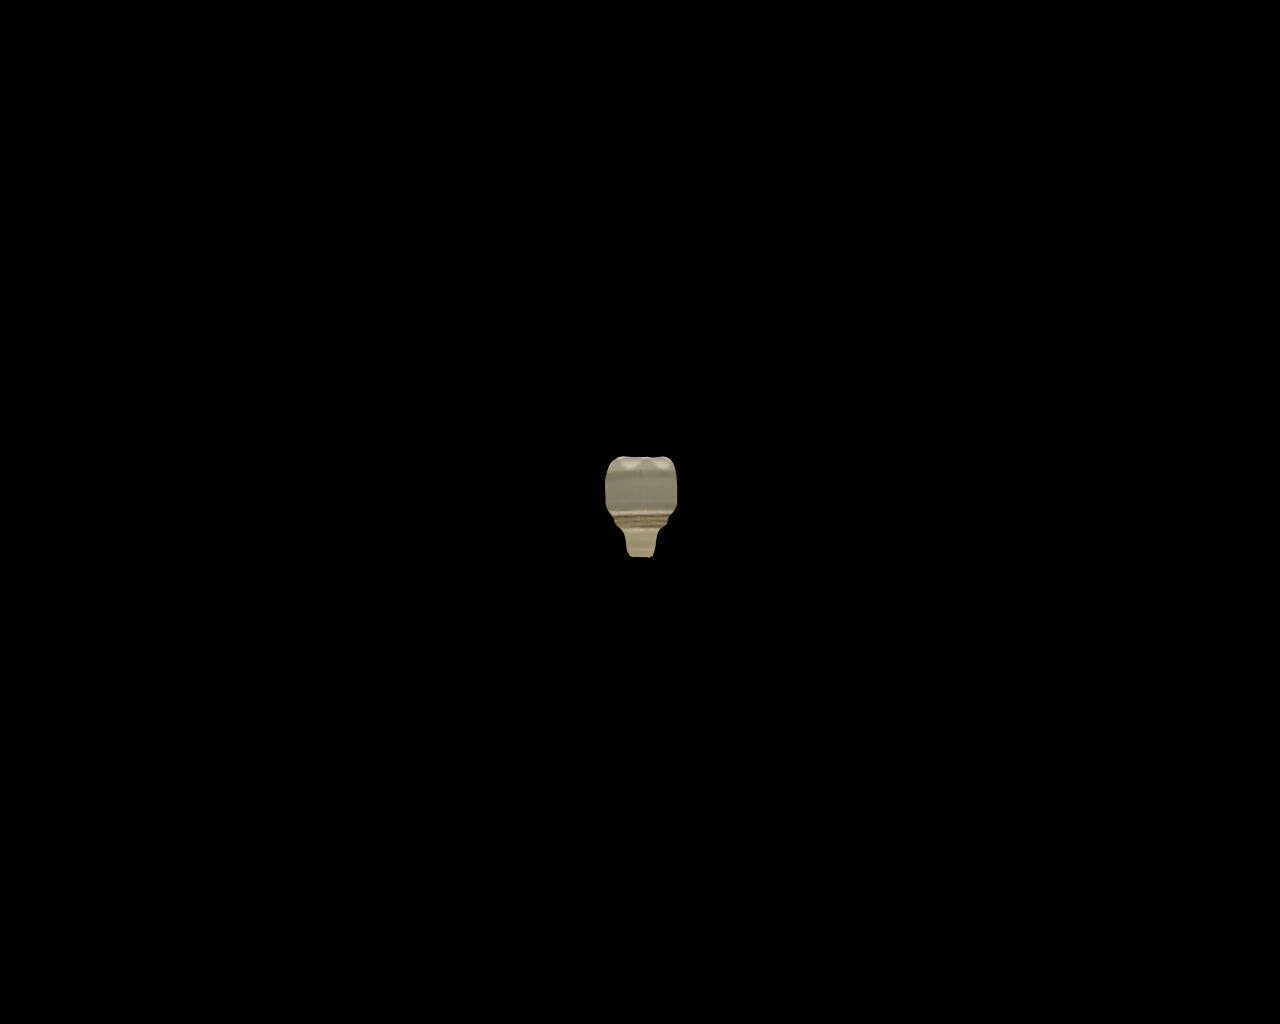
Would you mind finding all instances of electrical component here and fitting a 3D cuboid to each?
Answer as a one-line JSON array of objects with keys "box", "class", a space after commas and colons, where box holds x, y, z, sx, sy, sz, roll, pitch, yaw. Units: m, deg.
[{"box": [0.001, -0.003, 0.650, 0.043, 0.062, 0.043, 0, -2, 0], "class": "electrical component"}]
